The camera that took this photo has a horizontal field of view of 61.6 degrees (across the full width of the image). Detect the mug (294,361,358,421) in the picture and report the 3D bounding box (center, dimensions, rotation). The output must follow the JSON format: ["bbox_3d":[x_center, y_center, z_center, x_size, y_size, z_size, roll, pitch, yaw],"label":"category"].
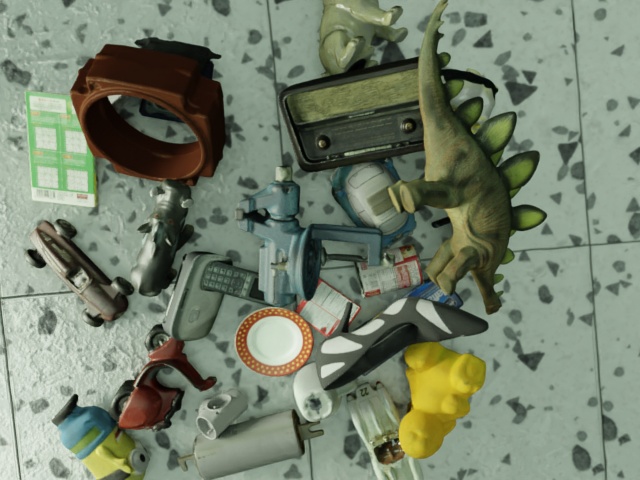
[{"bbox_3d":[0.008,0.246,0.863,0.110,0.107,0.080,-12,94,3],"label":"mug"}]

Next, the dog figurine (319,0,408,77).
[{"bbox_3d":[0.022,-0.357,0.853,0.172,0.121,0.191,-41,77,-1],"label":"dog figurine"}]

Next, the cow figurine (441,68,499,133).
[{"bbox_3d":[0.199,-0.242,0.860,0.167,0.068,0.098,21,87,-4],"label":"cow figurine"}]

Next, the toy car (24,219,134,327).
[{"bbox_3d":[-0.400,0.053,0.886,0.089,0.053,0.202,-43,93,5],"label":"toy car"}]

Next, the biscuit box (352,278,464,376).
[{"bbox_3d":[0.133,0.135,0.880,0.203,0.059,0.063,-36,92,1],"label":"biscuit box"}]

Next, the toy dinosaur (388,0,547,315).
[{"bbox_3d":[0.201,-0.085,0.759,0.199,0.105,0.470,-28,114,-4],"label":"toy dinosaur"}]

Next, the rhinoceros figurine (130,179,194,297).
[{"bbox_3d":[-0.253,-0.005,0.851,0.073,0.112,0.190,23,102,1],"label":"rhinoceros figurine"}]

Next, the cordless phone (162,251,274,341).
[{"bbox_3d":[-0.150,0.103,0.879,0.184,0.089,0.146,18,92,-19],"label":"cordless phone"}]

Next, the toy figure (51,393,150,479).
[{"bbox_3d":[-0.360,0.337,0.883,0.180,0.082,0.089,44,111,-9],"label":"toy figure"}]

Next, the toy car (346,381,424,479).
[{"bbox_3d":[0.109,0.331,0.891,0.073,0.056,0.201,-23,93,1],"label":"toy car"}]

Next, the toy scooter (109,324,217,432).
[{"bbox_3d":[-0.251,0.241,0.882,0.135,0.075,0.184,28,88,-2],"label":"toy scooter"}]

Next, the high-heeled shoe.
[{"bbox_3d":[0.113,0.163,0.790,0.249,0.086,0.145,2,62,26],"label":"high-heeled shoe"}]

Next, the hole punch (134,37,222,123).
[{"bbox_3d":[-0.233,-0.253,0.862,0.142,0.092,0.116,9,59,4],"label":"hole punch"}]

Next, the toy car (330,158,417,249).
[{"bbox_3d":[0.087,-0.063,0.852,0.109,0.103,0.161,-30,90,2],"label":"toy car"}]

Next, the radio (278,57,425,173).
[{"bbox_3d":[0.064,-0.186,0.807,0.230,0.073,0.131,-9,114,12],"label":"radio"}]

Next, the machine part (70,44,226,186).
[{"bbox_3d":[-0.248,-0.175,0.796,0.202,0.200,0.087,9,56,-1],"label":"machine part"}]

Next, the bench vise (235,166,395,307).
[{"bbox_3d":[-0.004,-0.002,0.822,0.241,0.129,0.223,5,90,13],"label":"bench vise"}]

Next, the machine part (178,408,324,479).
[{"bbox_3d":[-0.114,0.334,0.882,0.243,0.079,0.079,-14,92,2],"label":"machine part"}]

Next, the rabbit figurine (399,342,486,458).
[{"bbox_3d":[0.170,0.257,0.839,0.122,0.162,0.173,21,61,15],"label":"rabbit figurine"}]

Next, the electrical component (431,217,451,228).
[{"bbox_3d":[0.246,-0.028,0.866,0.119,0.075,0.047,-22,92,-3],"label":"electrical component"}]
